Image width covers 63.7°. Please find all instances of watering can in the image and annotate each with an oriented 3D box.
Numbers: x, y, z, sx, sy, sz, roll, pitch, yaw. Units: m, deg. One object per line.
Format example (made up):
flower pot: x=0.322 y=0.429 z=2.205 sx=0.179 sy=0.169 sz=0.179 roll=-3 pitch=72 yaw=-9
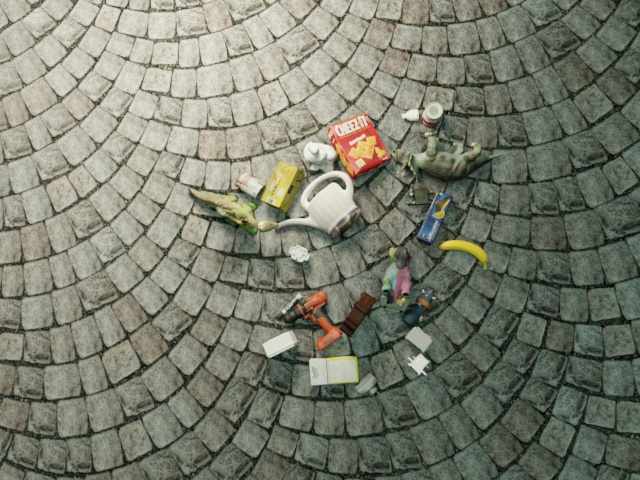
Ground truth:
watering can: x=0.006 y=-0.098 z=1.945 sx=0.345 sy=0.104 sz=0.226 roll=-44 pitch=79 yaw=9

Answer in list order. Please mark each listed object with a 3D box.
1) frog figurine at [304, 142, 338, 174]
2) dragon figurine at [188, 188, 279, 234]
frog figurine: x=-0.007 y=-0.329 z=1.940 sx=0.139 sy=0.156 sz=0.124 roll=33 pitch=74 yaw=36
dragon figurine: x=-0.341 y=-0.115 z=1.902 sx=0.411 sy=0.242 sz=0.122 roll=21 pitch=91 yaw=5
